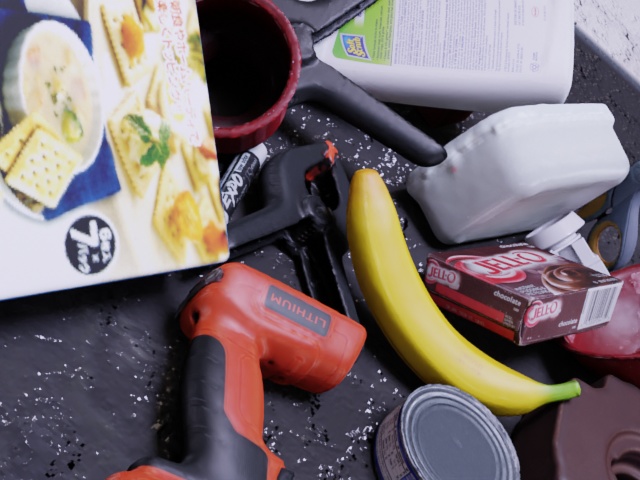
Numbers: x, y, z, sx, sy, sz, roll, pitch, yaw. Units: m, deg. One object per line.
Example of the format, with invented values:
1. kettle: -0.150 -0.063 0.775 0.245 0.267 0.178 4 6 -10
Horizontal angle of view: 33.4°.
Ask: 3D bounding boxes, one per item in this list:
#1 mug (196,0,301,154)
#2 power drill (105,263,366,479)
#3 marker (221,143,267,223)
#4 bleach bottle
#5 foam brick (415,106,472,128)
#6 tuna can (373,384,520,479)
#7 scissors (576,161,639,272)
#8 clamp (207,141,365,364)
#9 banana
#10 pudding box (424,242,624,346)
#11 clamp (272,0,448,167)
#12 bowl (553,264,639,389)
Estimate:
1. mug: -0.067 -0.091 0.665 0.093 0.081 0.117 38 83 2
2. power drill: -0.019 0.113 0.549 0.184 0.057 0.187 30 39 -21
3. marker: -0.060 -0.025 0.676 0.020 0.020 0.121 34 39 -9
4. bleach bottle: 0.058 -0.153 0.796 0.250 0.068 0.102 6 71 -2
5. foam brick: 0.114 -0.138 0.879 0.052 0.078 0.051 -19 69 -47
6. tuna can: 0.074 0.130 0.629 0.086 0.034 0.086 22 42 -22
7. scissors: 0.249 -0.031 0.818 0.016 0.202 0.096 -12 85 -25
8. clamp: -0.004 0.001 0.683 0.120 0.039 0.171 50 34 -17
9. banana: 0.072 0.046 0.668 0.198 0.069 0.037 46 -3 -5
10. pudding box: 0.139 0.034 0.738 0.113 0.039 0.090 -3 21 -44
11. clamp: -0.011 -0.140 0.739 0.210 0.036 0.164 6 75 -4
12. bowl: 0.252 0.068 0.771 0.161 0.162 0.055 -40 115 -51
